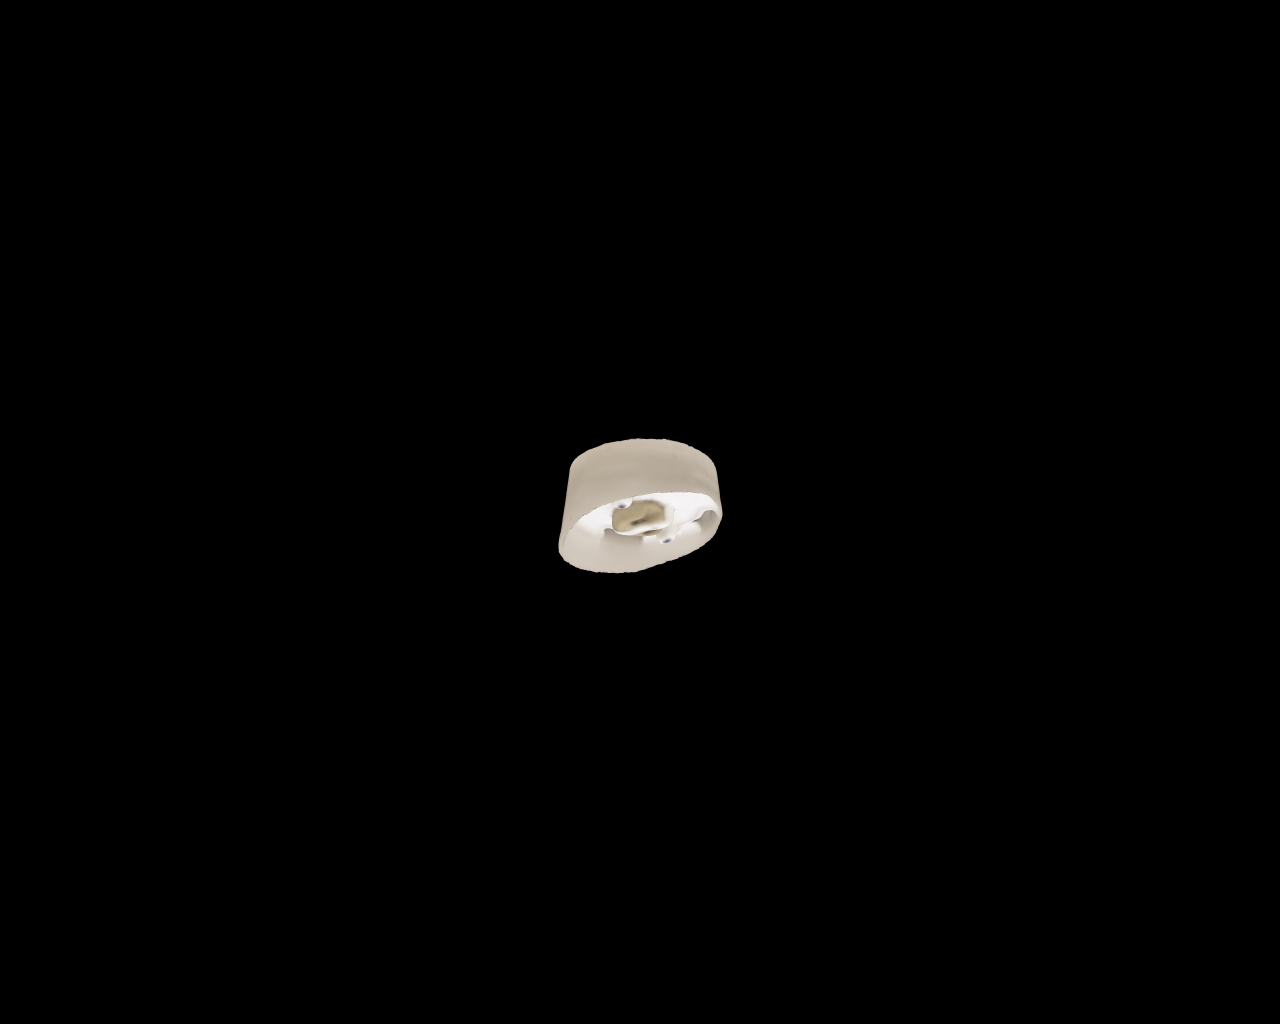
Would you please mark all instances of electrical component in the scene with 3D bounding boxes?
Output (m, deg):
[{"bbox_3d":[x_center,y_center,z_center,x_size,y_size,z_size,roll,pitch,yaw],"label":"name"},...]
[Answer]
[{"bbox_3d":[0.001,-0.003,0.650,0.099,0.064,0.099,0,-23,0],"label":"electrical component"}]
